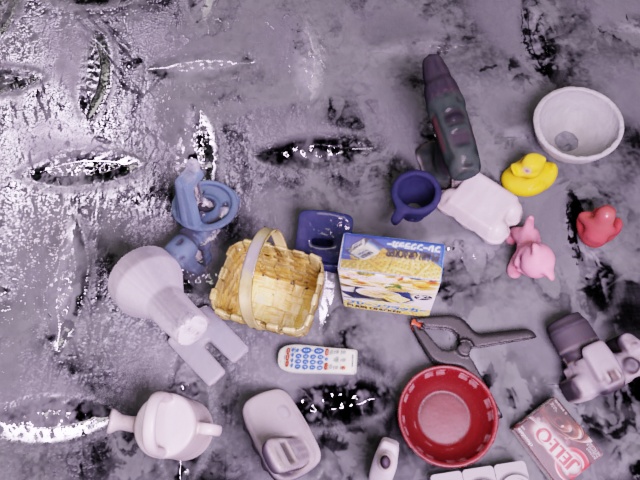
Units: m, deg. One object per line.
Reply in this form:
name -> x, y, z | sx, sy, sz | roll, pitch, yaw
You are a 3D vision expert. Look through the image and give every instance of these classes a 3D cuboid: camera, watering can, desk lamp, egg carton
camera -> 0.455, 0.183, 0.948 | 0.143, 0.101, 0.136 | -23, 68, -5
watering can -> -0.249, 0.297, 0.908 | 0.173, 0.194, 0.101 | -18, 67, -3
desk lamp -> -0.236, 0.126, 0.966 | 0.203, 0.214, 0.118 | 40, 76, 18
egg carton -> 0.301, -0.063, 1.078 | 0.150, 0.069, 0.107 | 36, 75, 17

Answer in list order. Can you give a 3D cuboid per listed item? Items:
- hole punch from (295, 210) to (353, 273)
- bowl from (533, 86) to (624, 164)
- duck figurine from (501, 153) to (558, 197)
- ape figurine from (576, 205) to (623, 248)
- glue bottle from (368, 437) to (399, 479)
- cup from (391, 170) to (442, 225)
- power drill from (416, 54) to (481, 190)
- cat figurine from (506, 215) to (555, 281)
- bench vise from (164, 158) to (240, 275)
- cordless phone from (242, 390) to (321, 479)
hole punch -> 0.010, 0.004, 1.062 | 0.108, 0.091, 0.101 | 6, 69, 7
bowl -> 0.494, -0.212, 1.120 | 0.167, 0.075, 0.167 | -2, 68, 4
duck figurine -> 0.404, -0.134, 1.089 | 0.104, 0.086, 0.077 | -10, 67, 1
ape figurine -> 0.508, -0.032, 1.036 | 0.077, 0.092, 0.076 | 31, 74, 16
glue bottle -> 0.099, 0.339, 0.874 | 0.037, 0.173, 0.078 | 15, 70, 11
cup -> 0.170, -0.062, 1.074 | 0.091, 0.095, 0.118 | 34, 74, 17
power drill -> 0.228, -0.196, 1.062 | 0.075, 0.208, 0.229 | -15, 67, -1
cat figurine -> 0.375, 0.019, 1.012 | 0.067, 0.118, 0.128 | 0, 68, 5
bench vise -> -0.220, -0.037, 1.028 | 0.121, 0.220, 0.207 | 8, 69, 8
cordless phone -> -0.070, 0.303, 0.896 | 0.094, 0.185, 0.147 | -33, 69, -8
